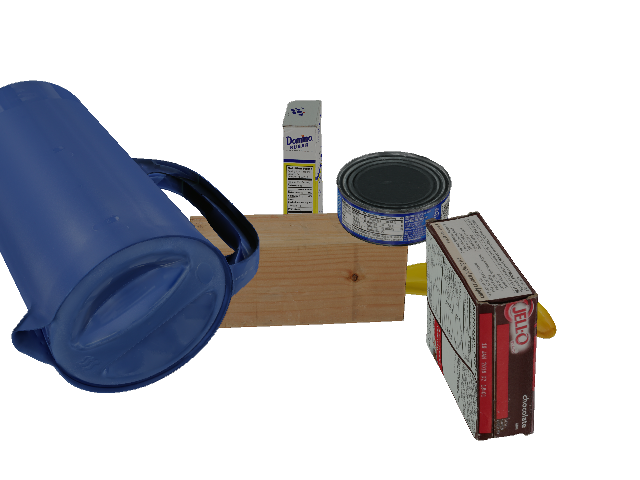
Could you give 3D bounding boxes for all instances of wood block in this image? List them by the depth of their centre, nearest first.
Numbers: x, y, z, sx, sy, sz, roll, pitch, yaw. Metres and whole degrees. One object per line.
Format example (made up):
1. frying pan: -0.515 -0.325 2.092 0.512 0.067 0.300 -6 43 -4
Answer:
1. wood block: -0.025 0.028 1.060 0.206 0.091 0.090 -1 19 -8

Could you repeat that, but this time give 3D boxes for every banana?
1. banana: 0.152 0.057 1.100 0.198 0.037 0.069 11 50 24

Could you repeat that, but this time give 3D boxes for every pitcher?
1. pitcher: -0.166 -0.018 0.781 0.149 0.145 0.243 30 14 -50

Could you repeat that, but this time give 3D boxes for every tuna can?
1. tuna can: 0.055 -0.032 0.805 0.086 0.034 0.086 -1 34 0

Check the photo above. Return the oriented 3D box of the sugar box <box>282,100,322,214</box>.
1. sugar box: -0.021 -0.067 1.248 0.048 0.176 0.093 -1 25 4

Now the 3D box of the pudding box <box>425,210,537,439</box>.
1. pudding box: 0.091 0.046 0.619 0.039 0.090 0.113 -7 26 -9
